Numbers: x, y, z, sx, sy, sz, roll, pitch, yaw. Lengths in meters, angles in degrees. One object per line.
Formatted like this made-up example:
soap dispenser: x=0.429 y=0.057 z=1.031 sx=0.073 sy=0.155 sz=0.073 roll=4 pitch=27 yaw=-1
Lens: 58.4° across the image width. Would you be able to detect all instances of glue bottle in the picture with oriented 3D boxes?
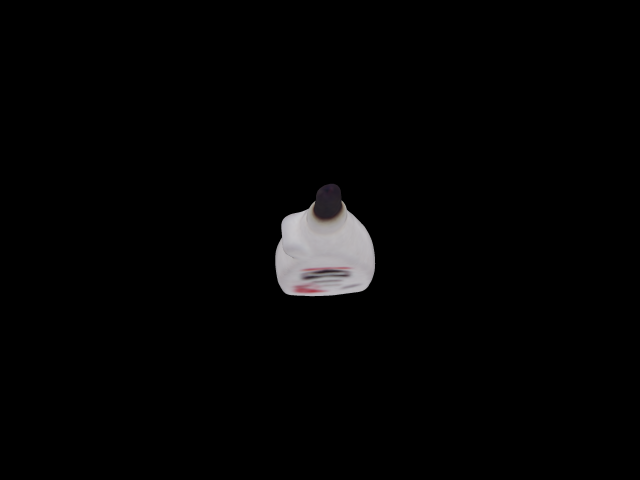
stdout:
glue bottle: x=0.004 y=0.001 z=0.400 sx=0.078 sy=0.173 sz=0.037 roll=-7 pitch=70 yaw=-2
